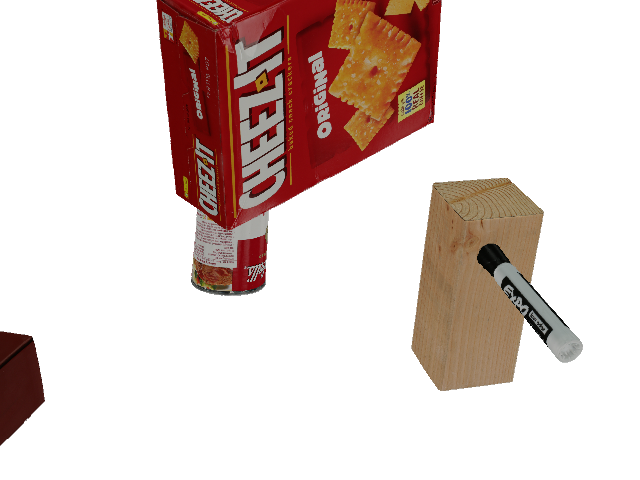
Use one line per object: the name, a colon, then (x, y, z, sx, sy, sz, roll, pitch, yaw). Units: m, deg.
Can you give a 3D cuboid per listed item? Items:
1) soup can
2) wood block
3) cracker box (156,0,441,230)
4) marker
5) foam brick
soup can: (-0.081, -0.010, 0.958, 0.068, 0.102, 0.068, 4, 17, -1)
wood block: (0.162, 0.047, 1.136, 0.090, 0.206, 0.090, -5, 29, -16)
cracker box: (-0.006, -0.125, 0.768, 0.213, 0.164, 0.072, -30, 48, -31)
marker: (0.140, 0.039, 0.729, 0.020, 0.020, 0.121, 0, 32, -23)
foam brick: (-0.223, 0.099, 0.685, 0.053, 0.051, 0.078, 6, 29, 22)
